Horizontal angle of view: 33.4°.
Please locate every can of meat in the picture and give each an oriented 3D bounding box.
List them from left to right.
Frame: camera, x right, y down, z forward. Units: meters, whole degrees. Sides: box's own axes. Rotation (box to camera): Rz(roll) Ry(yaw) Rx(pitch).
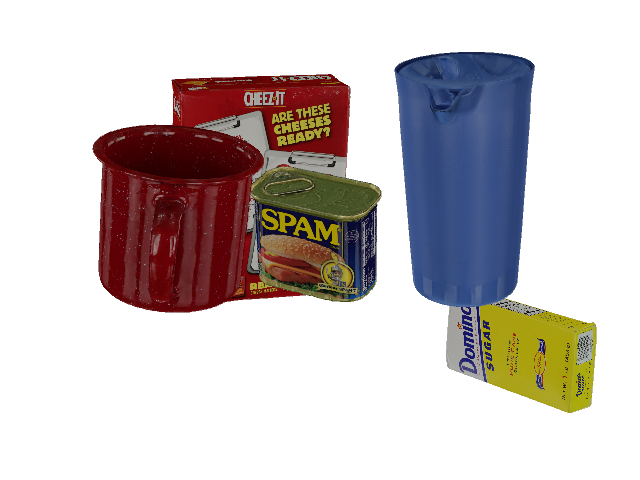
[{"bbox_3d":[-0.004,-0.004,0.851,0.102,0.084,0.057,13,34,23],"label":"can of meat"}]

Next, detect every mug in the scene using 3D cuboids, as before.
[{"bbox_3d":[-0.081,-0.007,0.587,0.093,0.081,0.117,5,23,-7],"label":"mug"}]

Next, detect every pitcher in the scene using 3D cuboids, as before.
[{"bbox_3d":[0.148,-0.066,1.076,0.149,0.243,0.145,-13,24,-21],"label":"pitcher"}]

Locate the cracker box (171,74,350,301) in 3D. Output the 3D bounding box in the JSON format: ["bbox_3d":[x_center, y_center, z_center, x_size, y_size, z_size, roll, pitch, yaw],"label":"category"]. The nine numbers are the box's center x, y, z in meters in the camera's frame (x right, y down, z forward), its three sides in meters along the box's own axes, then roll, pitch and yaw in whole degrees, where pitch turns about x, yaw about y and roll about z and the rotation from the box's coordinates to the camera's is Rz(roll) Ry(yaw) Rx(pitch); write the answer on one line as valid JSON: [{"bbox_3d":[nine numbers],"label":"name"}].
[{"bbox_3d":[-0.061,-0.051,1.045,0.164,0.214,0.072,-4,21,-15],"label":"cracker box"}]

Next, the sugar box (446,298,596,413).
[{"bbox_3d":[0.216,0.117,1.170,0.048,0.093,0.177,-9,16,-42],"label":"sugar box"}]
